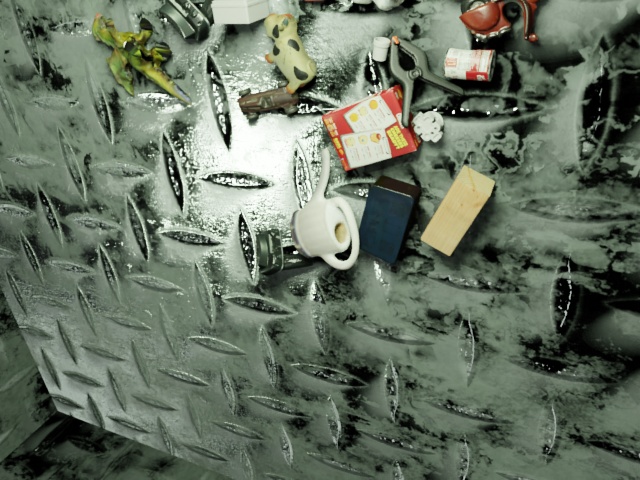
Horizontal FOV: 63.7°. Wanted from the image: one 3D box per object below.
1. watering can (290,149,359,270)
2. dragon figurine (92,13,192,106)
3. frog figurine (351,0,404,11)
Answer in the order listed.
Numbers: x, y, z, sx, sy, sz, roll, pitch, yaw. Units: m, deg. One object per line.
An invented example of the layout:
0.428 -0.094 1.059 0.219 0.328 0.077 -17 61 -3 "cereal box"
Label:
0.005 -0.076 1.511 0.222 0.105 0.348 -16 90 41 "watering can"
-0.562 -0.533 1.580 0.408 0.124 0.240 55 145 -7 "dragon figurine"
0.128 -0.584 1.167 0.136 0.124 0.160 52 165 -18 "frog figurine"
